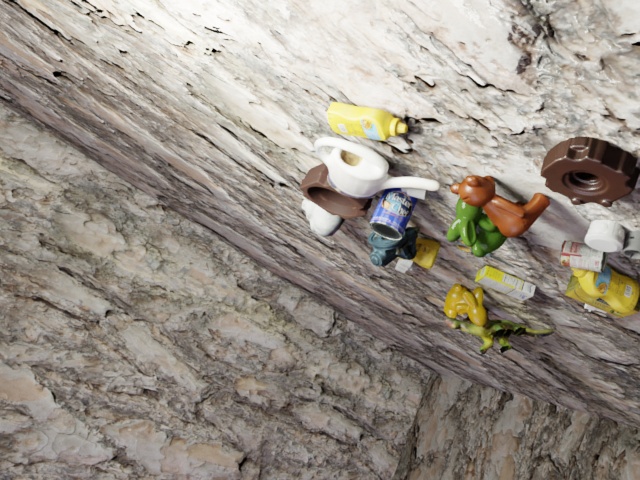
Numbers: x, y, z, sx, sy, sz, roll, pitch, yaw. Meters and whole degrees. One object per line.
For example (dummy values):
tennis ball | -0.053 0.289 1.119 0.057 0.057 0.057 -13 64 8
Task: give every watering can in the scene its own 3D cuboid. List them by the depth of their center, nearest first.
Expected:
watering can | 0.141 -0.175 1.401 0.348 0.105 0.221 25 163 5

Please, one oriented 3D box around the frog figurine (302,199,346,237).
frog figurine | 0.006 -0.092 1.832 0.159 0.125 0.135 37 128 -5

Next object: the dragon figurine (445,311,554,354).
dragon figurine | 0.692 0.333 2.056 0.411 0.120 0.247 -1 -155 -17
